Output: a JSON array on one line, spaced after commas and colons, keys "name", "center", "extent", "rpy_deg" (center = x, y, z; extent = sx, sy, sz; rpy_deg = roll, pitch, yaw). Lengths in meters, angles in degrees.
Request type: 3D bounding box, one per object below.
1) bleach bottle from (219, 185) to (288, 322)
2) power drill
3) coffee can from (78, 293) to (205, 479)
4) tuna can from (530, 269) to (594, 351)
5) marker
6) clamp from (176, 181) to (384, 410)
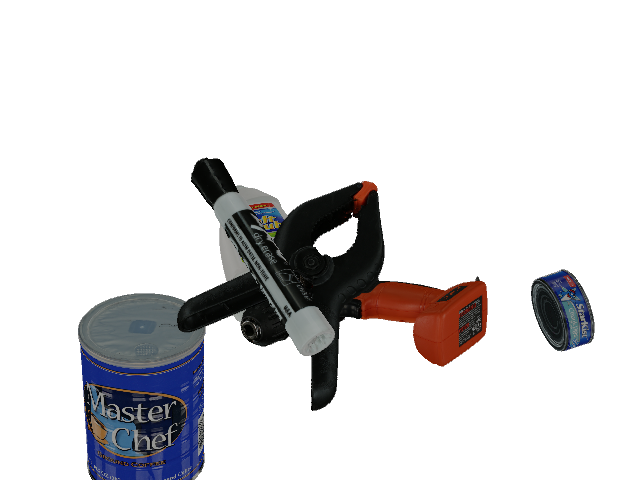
[{"name": "bleach bottle", "center": [-0.077, 0.001, 1.225], "extent": [0.102, 0.068, 0.251], "rpy_deg": [-7, 29, -14]}, {"name": "power drill", "center": [0.044, 0.064, 0.976], "extent": [0.188, 0.057, 0.184], "rpy_deg": [10, 22, 33]}, {"name": "coffee can", "center": [-0.148, 0.130, 0.899], "extent": [0.103, 0.140, 0.103], "rpy_deg": [3, 28, -2]}, {"name": "tuna can", "center": [0.264, 0.077, 1.169], "extent": [0.033, 0.086, 0.086], "rpy_deg": [-17, 3, -9]}, {"name": "marker", "center": [-0.031, 0.004, 0.517], "extent": [0.020, 0.121, 0.020], "rpy_deg": [-25, -31, -17]}, {"name": "clamp", "center": [-0.018, 0.024, 0.743], "extent": [0.120, 0.171, 0.039], "rpy_deg": [24, -30, 6]}]
